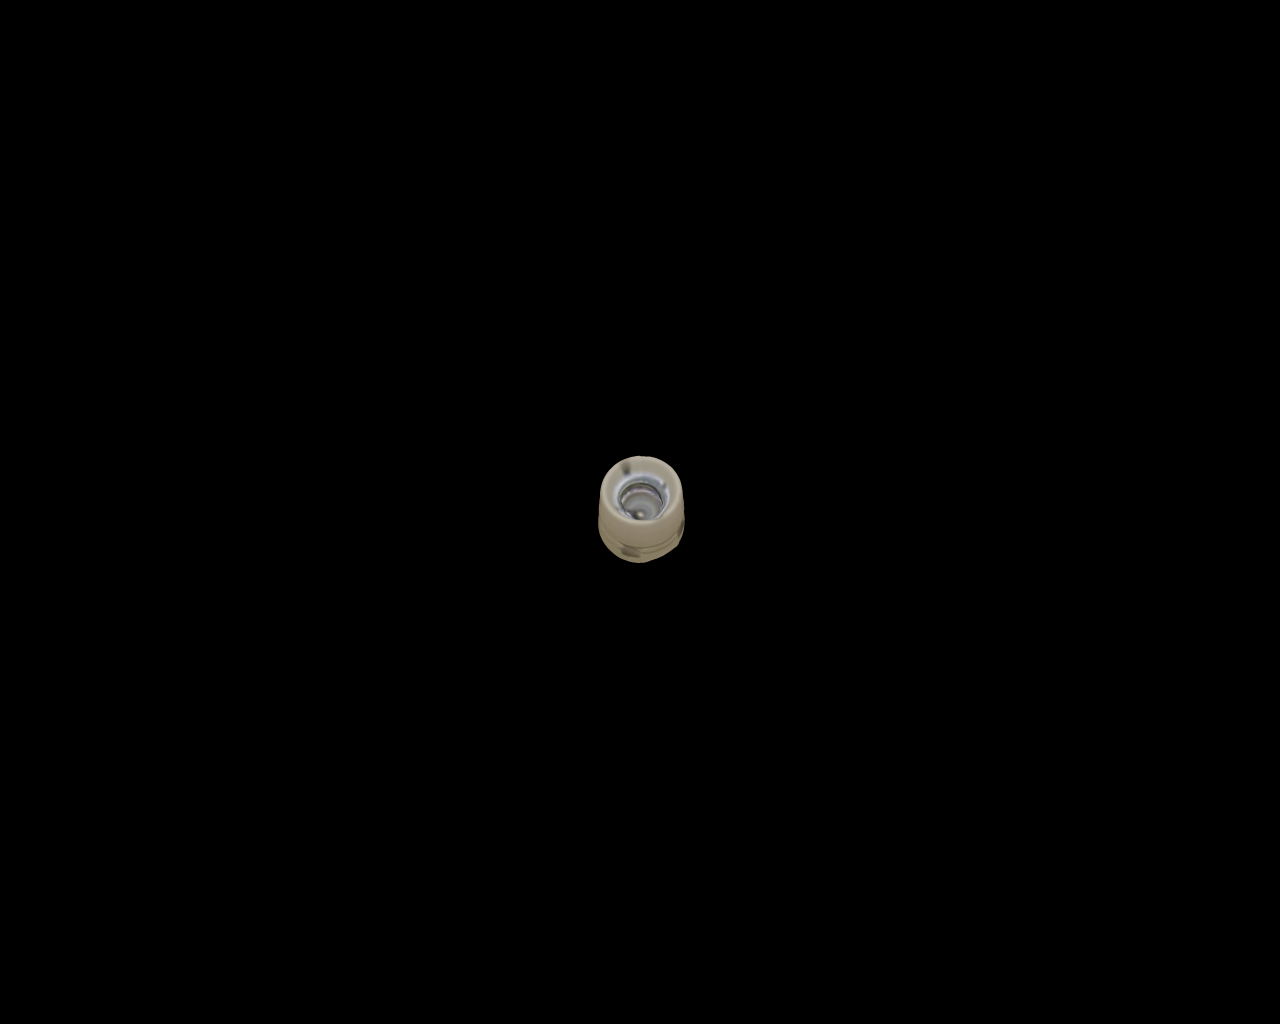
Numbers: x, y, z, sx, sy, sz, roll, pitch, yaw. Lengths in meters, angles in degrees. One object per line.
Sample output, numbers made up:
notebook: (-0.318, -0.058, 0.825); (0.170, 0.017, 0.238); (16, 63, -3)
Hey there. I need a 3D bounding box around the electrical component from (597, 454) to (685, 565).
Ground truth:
electrical component: (0.001, -0.003, 0.650); (0.055, 0.055, 0.047); (0, -28, 0)
